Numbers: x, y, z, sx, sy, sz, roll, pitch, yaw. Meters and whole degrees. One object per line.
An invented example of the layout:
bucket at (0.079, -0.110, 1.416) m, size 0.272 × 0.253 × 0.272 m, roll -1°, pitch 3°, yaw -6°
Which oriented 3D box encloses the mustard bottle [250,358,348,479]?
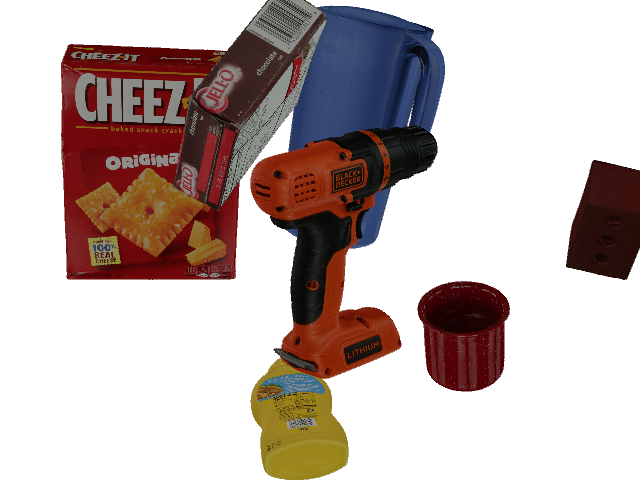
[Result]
mustard bottle at (-0.032, 0.198, 1.250) m, size 0.096 × 0.058 × 0.192 m, roll -7°, pitch 29°, yaw -8°

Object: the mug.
mug at (0.154, 0.095, 1.111) m, size 0.093 × 0.081 × 0.117 m, roll 10°, pitch 37°, yaw 24°

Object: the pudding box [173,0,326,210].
pudding box at (-0.044, -0.086, 0.654) m, size 0.039 × 0.113 × 0.090 m, roll 32°, pitch -33°, yaw 4°

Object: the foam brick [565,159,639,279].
foam brick at (0.236, -0.016, 0.868) m, size 0.053 × 0.051 × 0.078 m, roll 13°, pitch -43°, yaw 9°

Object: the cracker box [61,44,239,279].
cracker box at (-0.157, -0.069, 1.002) m, size 0.164 × 0.214 × 0.072 m, roll 1°, pitch 24°, yaw -7°

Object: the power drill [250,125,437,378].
power drill at (0.026, 0.005, 0.864) m, size 0.184 × 0.188 × 0.057 m, roll -16°, pitch 22°, yaw -37°

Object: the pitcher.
pitcher at (0.037, -0.116, 1.110) m, size 0.145 × 0.243 × 0.149 m, roll 10°, pitch 16°, yaw -2°
